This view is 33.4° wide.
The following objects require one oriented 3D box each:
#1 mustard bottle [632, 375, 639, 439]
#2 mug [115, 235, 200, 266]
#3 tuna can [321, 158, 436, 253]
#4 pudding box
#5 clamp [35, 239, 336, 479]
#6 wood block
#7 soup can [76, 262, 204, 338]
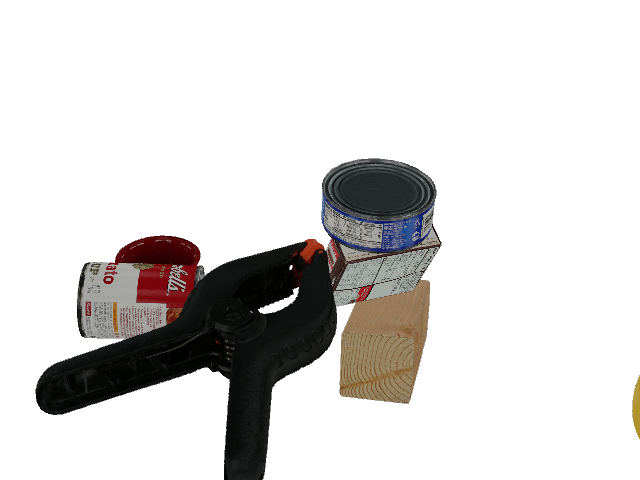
[{"bbox_3d":[0.220,0.102,0.566,0.096,0.058,0.191,-3,36,0],"label":"mustard bottle"},{"bbox_3d":[-0.182,0.058,1.175,0.093,0.081,0.117,11,33,18],"label":"mug"},{"bbox_3d":[0.043,-0.026,0.804,0.086,0.034,0.086,2,34,-1],"label":"tuna can"},{"bbox_3d":[0.056,0.023,1.084,0.113,0.039,0.090,-11,-31,-24],"label":"pudding box"},{"bbox_3d":[-0.038,0.057,0.522,0.120,0.039,0.171,31,47,27],"label":"clamp"},{"bbox_3d":[0.088,0.124,1.395,0.091,0.090,0.206,5,19,10],"label":"wood block"},{"bbox_3d":[-0.154,0.054,0.929,0.102,0.068,0.068,2,0,0],"label":"soup can"}]
